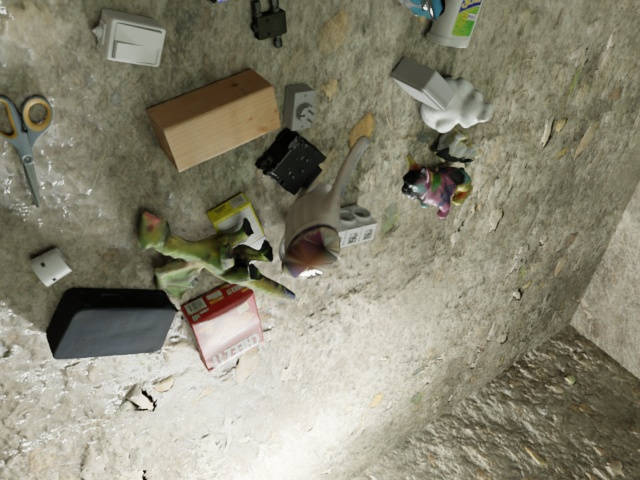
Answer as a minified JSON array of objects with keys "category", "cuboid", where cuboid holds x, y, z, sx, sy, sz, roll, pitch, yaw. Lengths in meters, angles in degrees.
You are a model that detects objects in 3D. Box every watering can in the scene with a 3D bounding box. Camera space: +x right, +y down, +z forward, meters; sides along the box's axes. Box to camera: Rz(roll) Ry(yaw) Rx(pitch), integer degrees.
[{"category":"watering can","cuboid":[0.003,-0.056,1.116,0.103,0.230,0.341,26,123,-22]}]

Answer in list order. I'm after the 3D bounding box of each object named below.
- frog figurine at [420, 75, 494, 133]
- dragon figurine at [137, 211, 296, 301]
[{"category":"frog figurine","cuboid":[0.323,-0.316,1.232,0.122,0.162,0.136,14,114,-46]},{"category":"dragon figurine","cuboid":[-0.233,0.066,1.103,0.242,0.125,0.402,-15,139,15]}]
